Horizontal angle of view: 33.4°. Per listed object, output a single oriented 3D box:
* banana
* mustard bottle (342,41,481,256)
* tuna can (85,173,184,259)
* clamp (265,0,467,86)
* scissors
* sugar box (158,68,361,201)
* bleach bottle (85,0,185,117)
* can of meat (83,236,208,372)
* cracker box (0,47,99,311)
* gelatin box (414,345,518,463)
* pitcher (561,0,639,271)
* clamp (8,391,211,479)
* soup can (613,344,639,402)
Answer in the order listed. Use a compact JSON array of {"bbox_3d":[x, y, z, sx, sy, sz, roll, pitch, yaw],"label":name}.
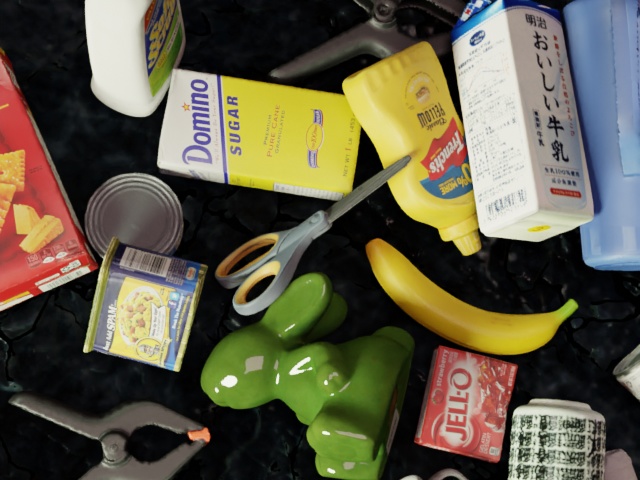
[{"bbox_3d":[0.128,0.059,0.958,0.198,0.037,0.069,18,74,0],"label":"banana"},{"bbox_3d":[0.098,-0.075,0.956,0.096,0.058,0.191,-31,99,-37],"label":"mustard bottle"},{"bbox_3d":[-0.164,-0.015,0.949,0.086,0.034,0.086,1,79,-5],"label":"tuna can"},{"bbox_3d":[0.053,-0.220,1.005,0.210,0.036,0.164,0,79,-7],"label":"clamp"},{"bbox_3d":[-0.006,0.001,0.910,0.202,0.016,0.096,-27,37,20],"label":"scissors"},{"bbox_3d":[-0.053,-0.095,0.968,0.176,0.048,0.093,8,78,-4],"label":"sugar box"},{"bbox_3d":[-0.156,-0.187,0.872,0.068,0.251,0.102,24,78,0],"label":"bleach bottle"},{"bbox_3d":[-0.148,0.057,0.907,0.084,0.057,0.102,15,119,-5],"label":"can of meat"},{"bbox_3d":[-0.311,-0.042,0.924,0.164,0.072,0.214,-24,81,-9],"label":"cracker box"},{"bbox_3d":[0.129,0.145,0.944,0.073,0.030,0.089,14,78,-2],"label":"gelatin box"},{"bbox_3d":[0.282,-0.097,0.942,0.149,0.145,0.243,2,85,-24],"label":"pitcher"},{"bbox_3d":[-0.182,0.170,0.910,0.171,0.039,0.120,-16,86,-13],"label":"clamp"},{"bbox_3d":[0.317,0.137,0.941,0.068,0.068,0.102,-40,84,-11],"label":"soup can"}]
